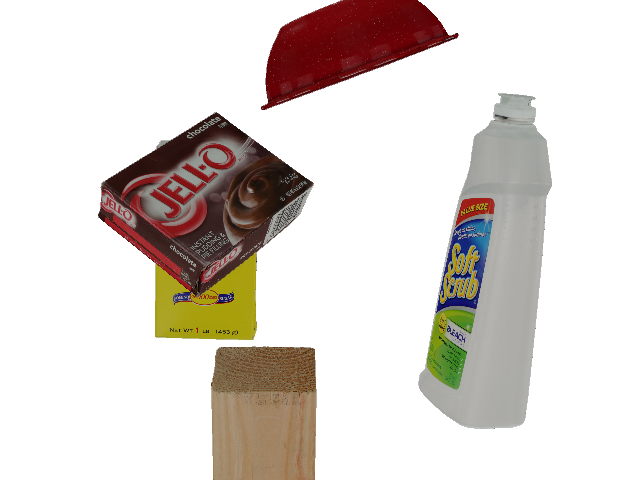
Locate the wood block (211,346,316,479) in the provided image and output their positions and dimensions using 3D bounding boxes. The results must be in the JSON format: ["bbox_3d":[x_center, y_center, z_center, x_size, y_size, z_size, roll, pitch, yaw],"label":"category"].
[{"bbox_3d":[-0.050,0.206,0.952,0.090,0.206,0.091,0,20,-2],"label":"wood block"}]

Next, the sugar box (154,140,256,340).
[{"bbox_3d":[-0.102,0.000,0.965,0.093,0.176,0.048,1,13,-2],"label":"sugar box"}]

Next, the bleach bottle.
[{"bbox_3d":[0.132,0.012,0.827,0.068,0.251,0.103,1,13,-18],"label":"bleach bottle"}]

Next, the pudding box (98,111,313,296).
[{"bbox_3d":[-0.074,-0.026,0.698,0.090,0.039,0.113,37,46,15],"label":"pudding box"}]

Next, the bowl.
[{"bbox_3d":[0.021,-0.153,0.820,0.162,0.055,0.162,-20,7,2],"label":"bowl"}]
